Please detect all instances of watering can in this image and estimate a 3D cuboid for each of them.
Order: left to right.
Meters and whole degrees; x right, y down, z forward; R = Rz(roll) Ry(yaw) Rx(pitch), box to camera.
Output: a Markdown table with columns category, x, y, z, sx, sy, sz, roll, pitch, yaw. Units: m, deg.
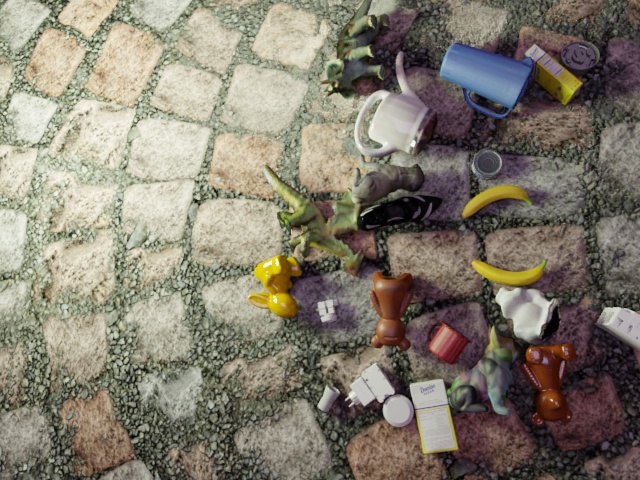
| category | x | y | z | sx | sy | sz | roll | pitch | yaw |
| --- | --- | --- | --- | --- | --- | --- | --- | --- | --- |
| watering can | 0.243 | -0.386 | 1.518 | 0.225 | 0.103 | 0.350 | 25 | 81 | 15 |

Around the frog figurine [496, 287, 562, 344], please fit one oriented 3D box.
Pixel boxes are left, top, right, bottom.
| category | x | y | z | sx | sy | sz | roll | pitch | yaw |
| --- | --- | --- | --- | --- | --- | --- | --- | --- | --- |
| frog figurine | 0.546 | 0.195 | 1.366 | 0.160 | 0.122 | 0.137 | 17 | 93 | 49 |

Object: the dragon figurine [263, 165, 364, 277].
| category | x | y | z | sx | sy | sz | roll | pitch | yaw |
| --- | --- | --- | --- | --- | --- | --- | --- | --- | --- |
| dragon figurine | 0.005 | -0.077 | 1.520 | 0.244 | 0.120 | 0.414 | -19 | 78 | -11 |
